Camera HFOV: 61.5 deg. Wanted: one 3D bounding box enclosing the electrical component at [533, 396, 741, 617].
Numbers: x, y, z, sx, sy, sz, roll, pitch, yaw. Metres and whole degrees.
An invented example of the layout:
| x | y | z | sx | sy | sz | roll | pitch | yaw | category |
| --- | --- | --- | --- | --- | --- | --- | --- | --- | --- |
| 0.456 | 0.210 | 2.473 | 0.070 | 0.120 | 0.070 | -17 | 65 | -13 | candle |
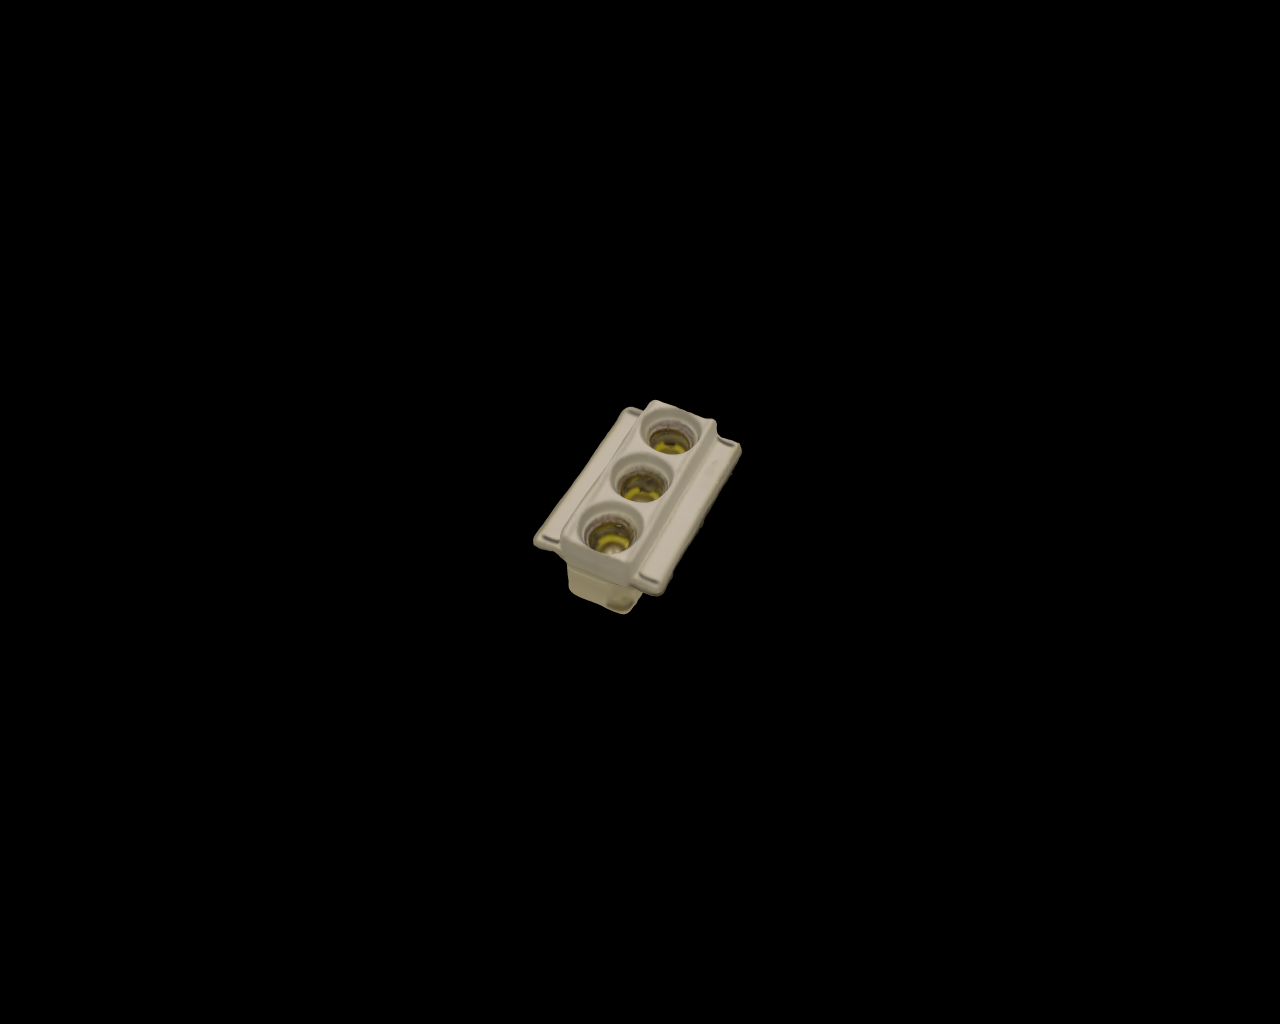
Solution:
| x | y | z | sx | sy | sz | roll | pitch | yaw | category |
| --- | --- | --- | --- | --- | --- | --- | --- | --- | --- |
| 0.001 | -0.003 | 0.650 | 0.079 | 0.121 | 0.063 | 21 | -36 | 16 | electrical component |
